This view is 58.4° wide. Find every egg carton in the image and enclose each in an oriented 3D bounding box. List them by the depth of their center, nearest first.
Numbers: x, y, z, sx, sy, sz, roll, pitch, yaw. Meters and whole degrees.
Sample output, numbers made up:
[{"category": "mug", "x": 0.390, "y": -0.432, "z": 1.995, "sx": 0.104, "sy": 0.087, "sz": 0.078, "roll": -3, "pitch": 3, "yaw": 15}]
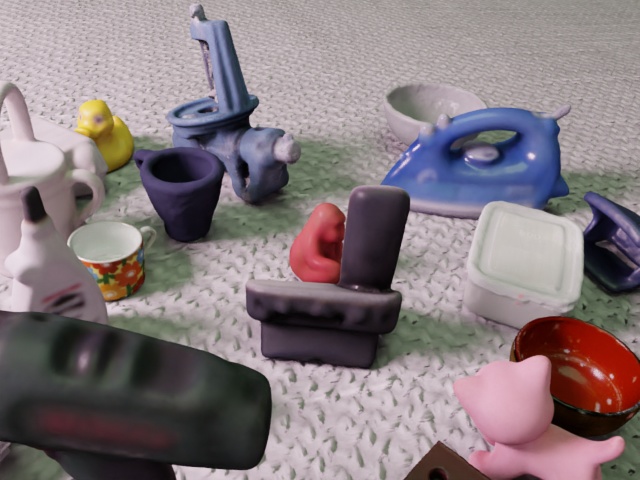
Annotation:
[{"category": "egg carton", "x": -0.346, "y": -0.097, "z": 0.718, "sx": 0.150, "sy": 0.069, "sz": 0.107, "roll": 22, "pitch": 41, "yaw": 20}]

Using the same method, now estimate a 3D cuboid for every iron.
[{"category": "iron", "x": 0.204, "y": -0.114, "z": 0.754, "sx": 0.258, "sy": 0.141, "sz": 0.118, "roll": -3, "pitch": 39, "yaw": -11}]

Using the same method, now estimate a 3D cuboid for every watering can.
[{"category": "watering can", "x": -0.313, "y": -0.062, "z": 0.576, "sx": 0.173, "sy": 0.194, "sz": 0.100, "roll": -12, "pitch": 41, "yaw": -22}]

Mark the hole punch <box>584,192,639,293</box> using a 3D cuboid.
[{"category": "hole punch", "x": 0.364, "y": -0.005, "z": 0.677, "sx": 0.101, "sy": 0.091, "sz": 0.108, "roll": -8, "pitch": 40, "yaw": -17}]

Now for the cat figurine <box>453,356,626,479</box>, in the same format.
[{"category": "cat figurine", "x": 0.164, "y": 0.142, "z": 0.439, "sx": 0.127, "sy": 0.118, "sz": 0.067, "roll": 23, "pitch": 41, "yaw": 21}]

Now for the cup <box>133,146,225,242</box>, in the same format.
[{"category": "cup", "x": -0.167, "y": -0.051, "z": 0.662, "sx": 0.117, "sy": 0.095, "sz": 0.092, "roll": 23, "pitch": 41, "yaw": 21}]

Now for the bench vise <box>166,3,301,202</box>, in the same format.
[{"category": "bench vise", "x": -0.103, "y": -0.174, "z": 0.726, "sx": 0.207, "sy": 0.220, "sz": 0.122, "roll": 17, "pitch": 39, "yaw": 14}]

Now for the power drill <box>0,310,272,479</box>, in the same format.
[{"category": "power drill", "x": -0.145, "y": 0.127, "z": 0.344, "sx": 0.229, "sy": 0.208, "sz": 0.075, "roll": 3, "pitch": 38, "yaw": -3}]

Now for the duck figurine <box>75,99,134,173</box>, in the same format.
[{"category": "duck figurine", "x": -0.298, "y": -0.150, "z": 0.779, "sx": 0.077, "sy": 0.086, "sz": 0.104, "roll": 10, "pitch": 38, "yaw": 6}]

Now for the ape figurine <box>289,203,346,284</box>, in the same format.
[{"category": "ape figurine", "x": 0.006, "y": 0.002, "z": 0.619, "sx": 0.076, "sy": 0.092, "sz": 0.078, "roll": 17, "pitch": 39, "yaw": 15}]

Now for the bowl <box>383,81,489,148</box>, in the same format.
[{"category": "bowl", "x": 0.175, "y": -0.181, "z": 0.891, "sx": 0.167, "sy": 0.075, "sz": 0.167, "roll": 4, "pitch": 38, "yaw": -3}]

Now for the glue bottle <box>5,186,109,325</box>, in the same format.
[{"category": "glue bottle", "x": -0.230, "y": 0.029, "z": 0.487, "sx": 0.037, "sy": 0.173, "sz": 0.078, "roll": 30, "pitch": 44, "yaw": 28}]

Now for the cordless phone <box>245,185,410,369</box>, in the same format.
[{"category": "cordless phone", "x": 0.007, "y": 0.021, "z": 0.519, "sx": 0.147, "sy": 0.185, "sz": 0.094, "roll": 3, "pitch": 38, "yaw": -4}]
